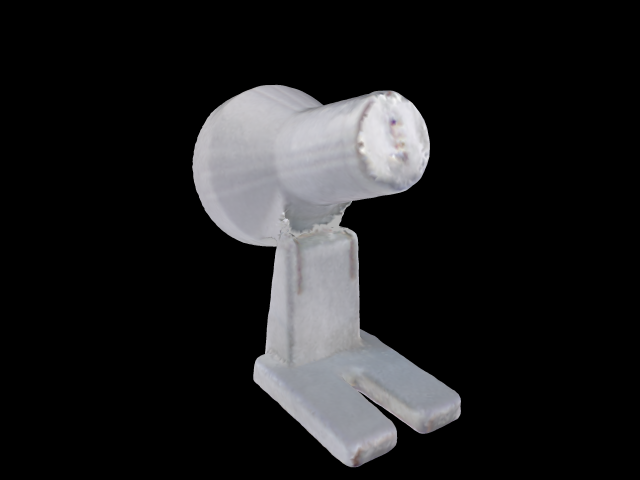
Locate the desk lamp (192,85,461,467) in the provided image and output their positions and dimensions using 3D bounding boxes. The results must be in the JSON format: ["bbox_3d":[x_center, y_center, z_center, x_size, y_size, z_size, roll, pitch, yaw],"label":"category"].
[{"bbox_3d":[0.004,0.001,0.400,0.118,0.214,0.202,-14,24,-33],"label":"desk lamp"}]
